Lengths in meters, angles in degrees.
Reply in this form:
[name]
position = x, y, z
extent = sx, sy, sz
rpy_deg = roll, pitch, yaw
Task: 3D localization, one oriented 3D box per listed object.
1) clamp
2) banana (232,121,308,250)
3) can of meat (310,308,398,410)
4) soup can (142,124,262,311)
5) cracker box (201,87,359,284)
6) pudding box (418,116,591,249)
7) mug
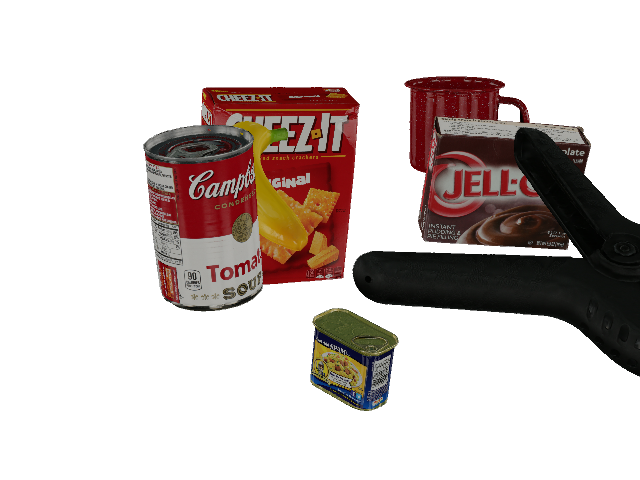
[clamp]
position = 0.131, 0.021, 0.507
extent = 0.164, 0.036, 0.210
rpy_deg = -32, 48, -33
[banana]
position = -0.053, -0.056, 0.911
extent = 0.069, 0.037, 0.198
rpy_deg = 0, 35, -7
[can of meat]
position = 0.037, 0.139, 1.237
extent = 0.102, 0.084, 0.057
rpy_deg = 25, 32, 36
[soup can]
position = -0.073, -0.015, 0.674
extent = 0.068, 0.102, 0.068
rpy_deg = -3, 22, 1
[cracker box]
position = -0.049, -0.058, 1.181
extent = 0.164, 0.214, 0.072
rpy_deg = -3, 24, -17
[pudding box]
position = 0.134, -0.042, 0.791
extent = 0.113, 0.090, 0.039
rpy_deg = 2, 33, -3
[mug]
position = 0.137, -0.107, 1.002
extent = 0.117, 0.081, 0.093
rpy_deg = 3, 16, 11
